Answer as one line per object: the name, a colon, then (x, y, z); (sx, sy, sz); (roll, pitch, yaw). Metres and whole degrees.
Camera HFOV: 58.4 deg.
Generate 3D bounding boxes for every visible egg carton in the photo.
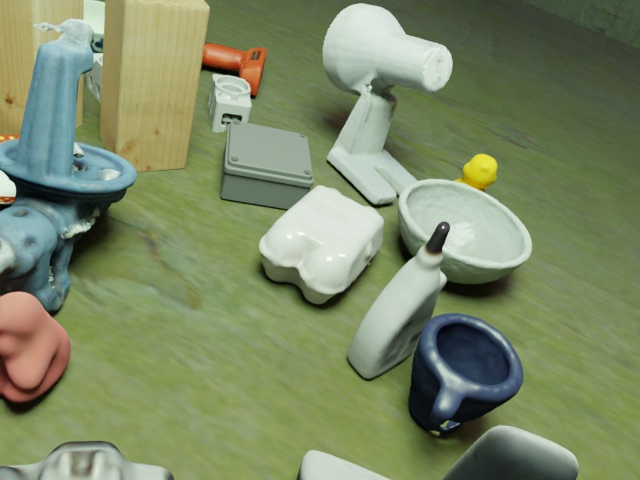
egg carton: (0.006, 0.002, 0.632); (0.107, 0.069, 0.150); (28, 38, 11)

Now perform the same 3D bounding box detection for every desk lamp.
desk lamp: (0.087, -0.193, 0.793); (0.118, 0.213, 0.202); (-14, 48, -36)

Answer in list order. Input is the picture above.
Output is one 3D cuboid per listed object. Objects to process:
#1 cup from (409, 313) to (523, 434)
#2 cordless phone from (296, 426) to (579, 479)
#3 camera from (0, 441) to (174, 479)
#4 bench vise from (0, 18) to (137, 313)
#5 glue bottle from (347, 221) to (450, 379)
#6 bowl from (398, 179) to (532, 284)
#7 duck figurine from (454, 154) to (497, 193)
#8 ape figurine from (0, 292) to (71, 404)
cup: (0.111, 0.133, 0.495); (0.091, 0.095, 0.118); (30, 38, 14)
cordless phone: (0.064, 0.158, 0.368); (0.147, 0.185, 0.094); (21, 37, 2)
camera: (-0.151, 0.188, 0.305); (0.143, 0.101, 0.136); (4, 40, -19)
bench vise: (-0.217, -0.058, 0.483); (0.122, 0.220, 0.207); (4, 40, -19)
glue bottle: (0.081, 0.052, 0.518); (0.078, 0.173, 0.037); (-18, 51, -39)
bowl: (0.166, 0.001, 0.701); (0.167, 0.075, 0.167); (12, 38, -9)
duck figurine: (0.220, -0.079, 0.816); (0.077, 0.086, 0.104); (22, 37, 3)
ape figurine: (-0.224, 0.074, 0.422); (0.076, 0.092, 0.077); (-11, 47, -34)
